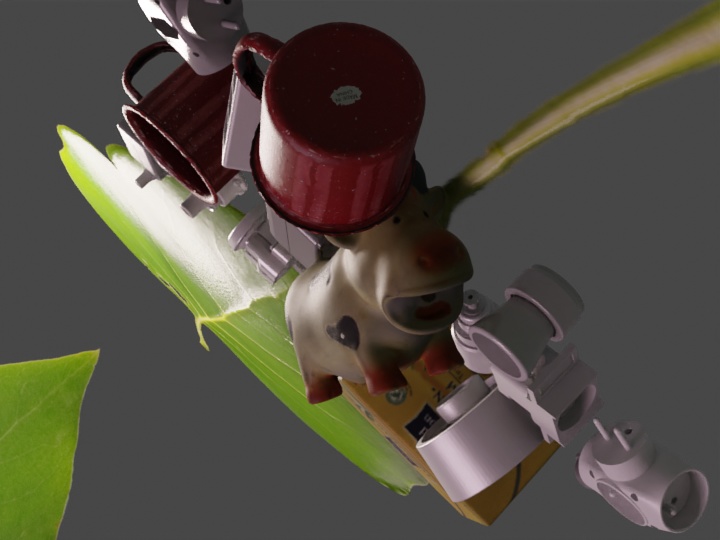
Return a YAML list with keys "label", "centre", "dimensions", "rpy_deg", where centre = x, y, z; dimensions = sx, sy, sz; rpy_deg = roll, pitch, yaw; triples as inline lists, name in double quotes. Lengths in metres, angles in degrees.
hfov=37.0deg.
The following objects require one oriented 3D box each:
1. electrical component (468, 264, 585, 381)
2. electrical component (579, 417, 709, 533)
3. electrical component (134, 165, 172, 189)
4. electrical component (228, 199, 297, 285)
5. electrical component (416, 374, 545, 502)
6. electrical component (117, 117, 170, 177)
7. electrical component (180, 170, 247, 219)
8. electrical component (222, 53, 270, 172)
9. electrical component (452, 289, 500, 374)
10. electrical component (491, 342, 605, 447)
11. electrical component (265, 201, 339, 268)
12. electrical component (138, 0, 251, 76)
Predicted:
- label: "electrical component"
  centre: [0.097, 0.030, 0.626]
  dimensions: [0.045, 0.055, 0.045]
  rpy_deg: [42, 166, 13]
- label: "electrical component"
  centre: [0.176, 0.125, 0.701]
  dimensions: [0.079, 0.044, 0.077]
  rpy_deg: [53, 164, -28]
- label: "electrical component"
  centre: [-0.201, -0.106, 1.082]
  dimensions: [0.035, 0.061, 0.035]
  rpy_deg: [42, 166, 13]
- label: "electrical component"
  centre: [-0.082, -0.027, 0.981]
  dimensions: [0.057, 0.058, 0.078]
  rpy_deg: [41, 167, 1]
- label: "electrical component"
  centre: [0.090, 0.112, 0.791]
  dimensions: [0.060, 0.108, 0.108]
  rpy_deg: [50, 167, 2]
- label: "electrical component"
  centre: [-0.184, -0.117, 1.029]
  dimensions: [0.077, 0.047, 0.065]
  rpy_deg: [41, 166, 14]
- label: "electrical component"
  centre: [-0.138, -0.074, 0.992]
  dimensions: [0.048, 0.062, 0.048]
  rpy_deg: [41, 166, 13]
- label: "electrical component"
  centre: [-0.040, -0.095, 0.648]
  dimensions: [0.047, 0.077, 0.065]
  rpy_deg: [-99, 20, -56]
- label: "electrical component"
  centre: [0.082, 0.039, 0.729]
  dimensions: [0.040, 0.040, 0.078]
  rpy_deg: [36, 163, 33]
- label: "electrical component"
  centre: [0.123, 0.076, 0.716]
  dimensions: [0.064, 0.042, 0.081]
  rpy_deg: [37, 164, 34]
- label: "electrical component"
  centre: [-0.029, -0.042, 0.767]
  dimensions: [0.061, 0.062, 0.096]
  rpy_deg: [43, 166, 11]
- label: "electrical component"
  centre: [-0.097, -0.160, 0.656]
  dimensions: [0.079, 0.043, 0.077]
  rpy_deg: [27, 158, 53]
